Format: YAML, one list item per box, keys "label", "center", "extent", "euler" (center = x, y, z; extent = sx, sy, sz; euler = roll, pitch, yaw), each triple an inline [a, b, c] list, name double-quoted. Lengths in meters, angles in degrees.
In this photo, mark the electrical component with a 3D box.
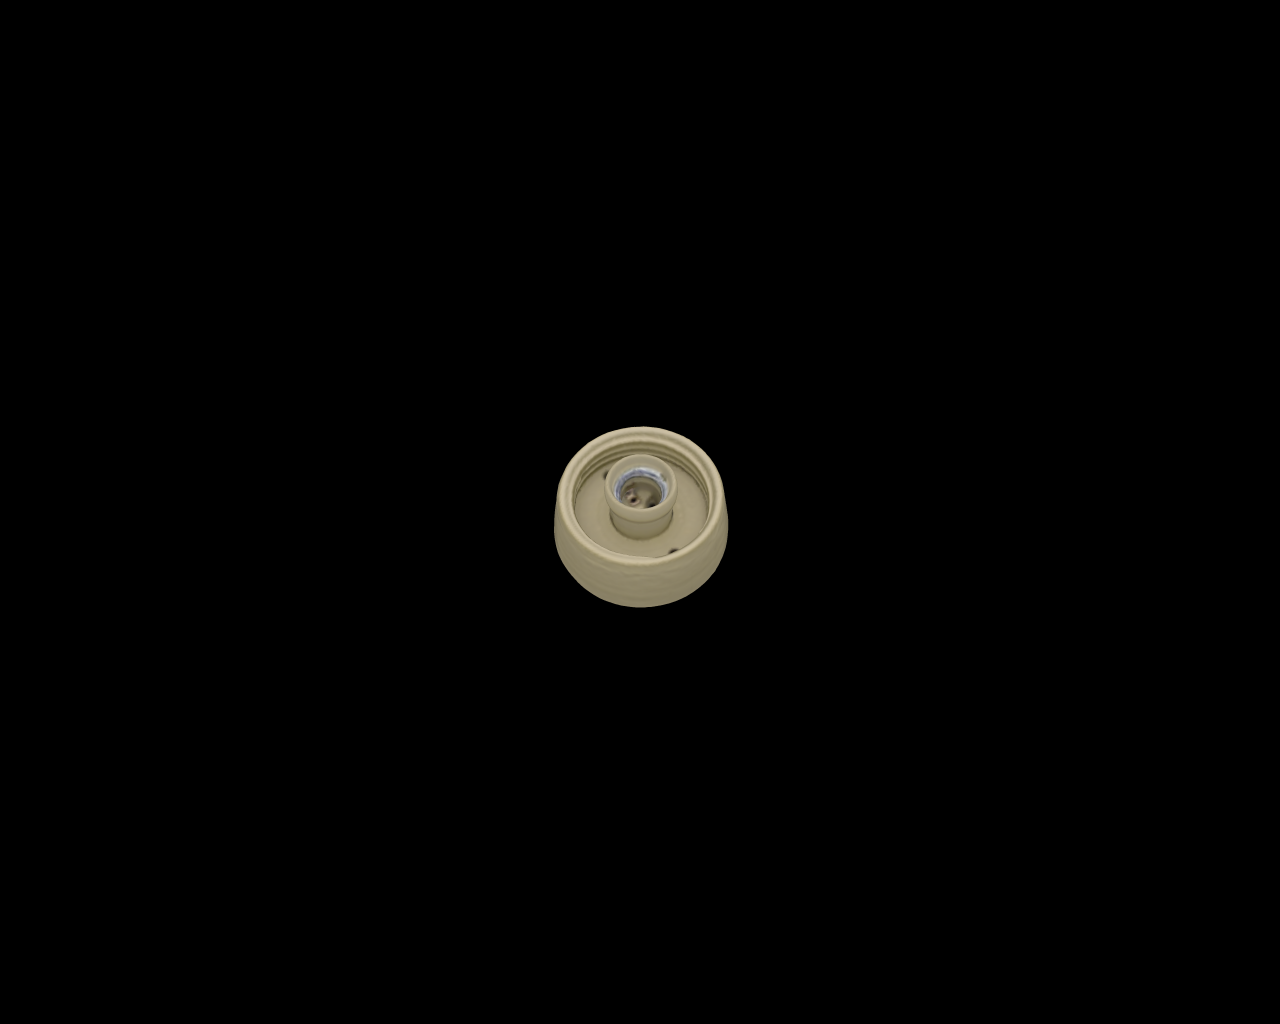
- label: "electrical component"
  center: [0.001, -0.003, 0.650]
  extent: [0.108, 0.108, 0.060]
  euler: [0, -31, 0]
